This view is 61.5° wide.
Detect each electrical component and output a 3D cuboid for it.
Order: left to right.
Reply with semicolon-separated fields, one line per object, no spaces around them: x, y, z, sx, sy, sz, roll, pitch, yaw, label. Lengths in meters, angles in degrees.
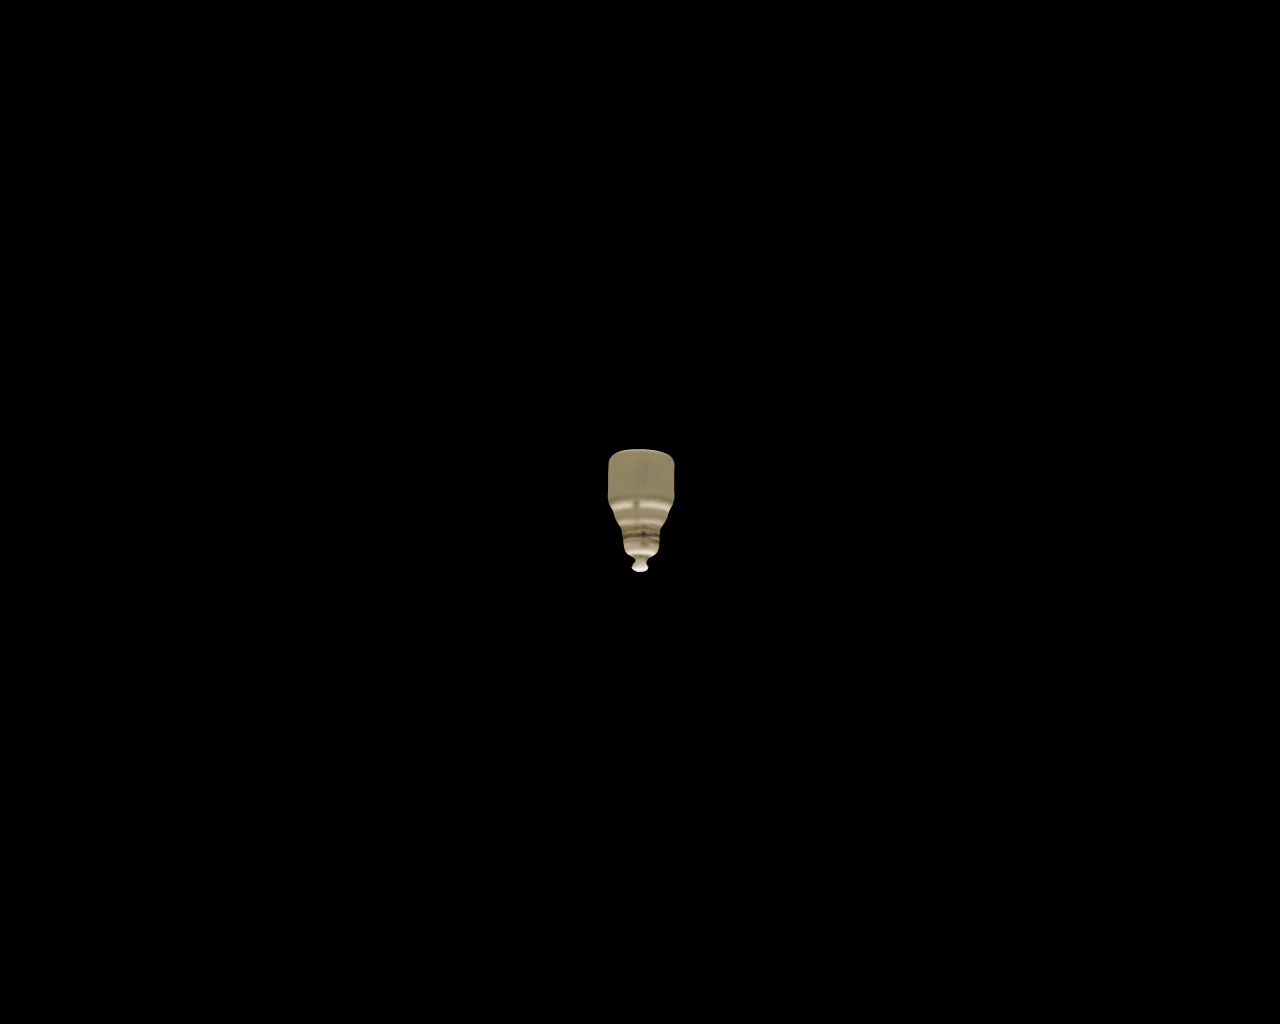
0.001;-0.003;0.650;0.040;0.078;0.040;0;-12;0;electrical component
